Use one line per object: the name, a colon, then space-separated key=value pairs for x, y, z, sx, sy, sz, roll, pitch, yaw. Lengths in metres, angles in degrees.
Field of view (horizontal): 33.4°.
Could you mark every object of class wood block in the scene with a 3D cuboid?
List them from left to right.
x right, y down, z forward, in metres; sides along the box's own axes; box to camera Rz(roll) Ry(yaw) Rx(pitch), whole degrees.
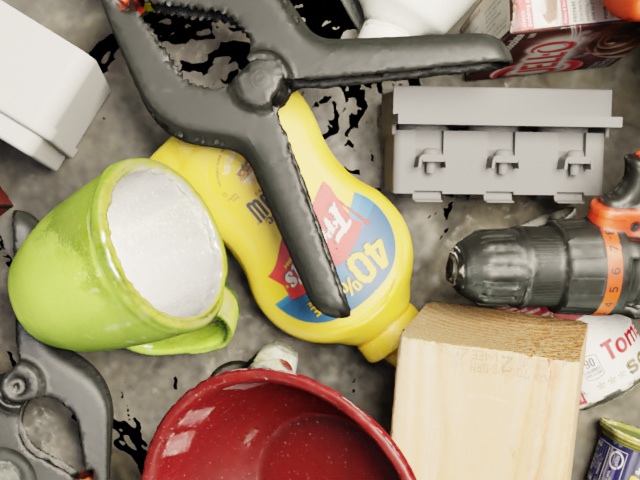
wood block: x=0.084 y=0.146 z=0.565 sx=0.090 sy=0.090 sz=0.206 roll=7 pitch=101 yaw=15

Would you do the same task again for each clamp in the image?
clamp: x=-0.182 y=0.082 z=0.606 sx=0.120 sy=0.039 sz=0.171 roll=-26 pitch=89 yaw=-2
clamp: x=-0.018 y=-0.085 z=0.553 sx=0.210 sy=0.036 sz=0.164 roll=40 pitch=89 yaw=8

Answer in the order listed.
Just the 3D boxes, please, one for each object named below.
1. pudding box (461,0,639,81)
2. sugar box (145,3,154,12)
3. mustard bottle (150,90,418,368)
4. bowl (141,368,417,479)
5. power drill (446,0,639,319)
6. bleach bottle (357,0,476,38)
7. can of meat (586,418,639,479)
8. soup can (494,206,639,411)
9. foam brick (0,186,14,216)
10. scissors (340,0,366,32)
pudding box: x=0.133 y=-0.120 z=0.589 sx=0.090 sy=0.113 sz=0.039 roll=-7 pitch=84 yaw=-4
sugar box: x=-0.112 y=-0.228 z=0.600 sx=0.093 sy=0.048 sz=0.176 roll=16 pitch=87 yaw=-6
mustard bottle: x=-0.004 y=0.001 z=0.609 sx=0.096 sy=0.058 sz=0.191 roll=-40 pitch=95 yaw=-1
bowl: x=-0.008 y=0.135 z=0.521 sx=0.162 sy=0.055 sz=0.162 roll=5 pitch=100 yaw=29
power drill: x=0.160 y=-0.048 z=0.530 sx=0.184 sy=0.057 sz=0.188 roll=-1 pitch=116 yaw=-13
bleach bottle: x=0.072 y=-0.222 z=0.606 sx=0.102 sy=0.068 sz=0.251 roll=22 pitch=91 yaw=-14
can of meat: x=0.205 y=0.162 z=0.632 sx=0.102 sy=0.057 sz=0.084 roll=17 pitch=92 yaw=-5
soup can: x=0.139 y=0.041 z=0.617 sx=0.068 sy=0.068 sz=0.102 roll=-28 pitch=93 yaw=-4
foam brick: x=-0.217 y=-0.036 z=0.593 sx=0.053 sy=0.051 sz=0.078 roll=-35 pitch=94 yaw=-4
scissors: x=-0.004 y=-0.226 z=0.608 sx=0.096 sy=0.016 sz=0.201 roll=-50 pitch=117 yaw=-19
